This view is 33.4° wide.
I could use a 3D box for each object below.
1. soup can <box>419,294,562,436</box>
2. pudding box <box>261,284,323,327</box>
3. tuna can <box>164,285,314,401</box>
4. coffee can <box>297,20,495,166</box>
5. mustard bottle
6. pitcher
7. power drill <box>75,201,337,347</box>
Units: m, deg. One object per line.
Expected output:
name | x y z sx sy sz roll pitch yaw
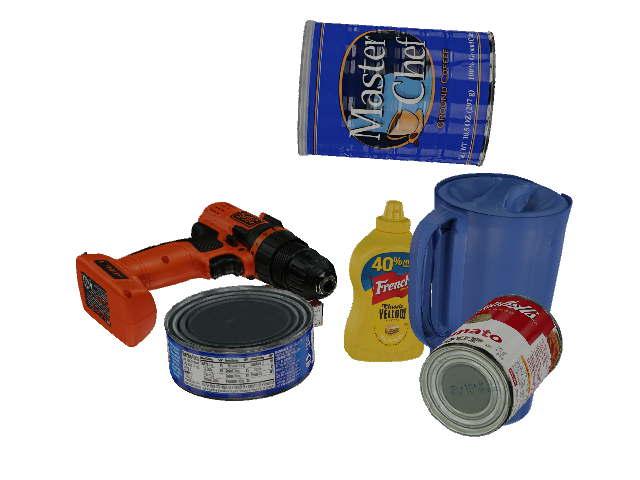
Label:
soup can | 0.119 0.085 0.739 0.069 0.068 0.102 0 16 32
pudding box | -0.066 0.093 1.414 0.113 0.039 0.090 -15 26 -30
tuna can | -0.046 0.058 0.613 0.086 0.034 0.086 -2 21 0
coffee can | 0.056 -0.112 0.813 0.140 0.103 0.103 4 0 2
mustard bottle | 0.082 0.047 1.274 0.096 0.192 0.058 0 14 -13
pitcher | 0.163 0.062 1.074 0.149 0.243 0.145 6 21 7
power drill | -0.102 0.030 0.931 0.187 0.057 0.185 -19 28 -33
